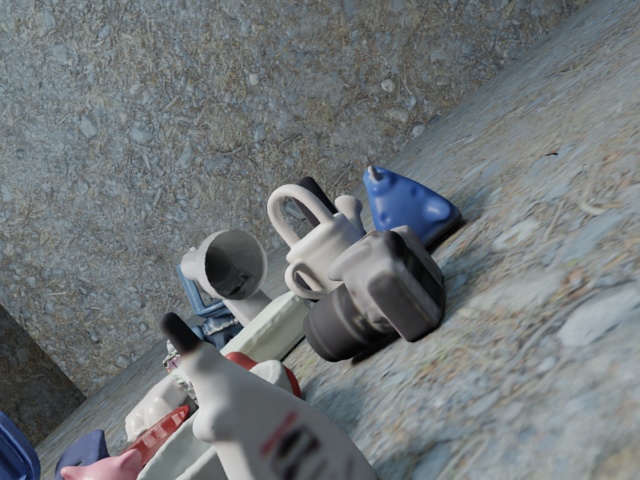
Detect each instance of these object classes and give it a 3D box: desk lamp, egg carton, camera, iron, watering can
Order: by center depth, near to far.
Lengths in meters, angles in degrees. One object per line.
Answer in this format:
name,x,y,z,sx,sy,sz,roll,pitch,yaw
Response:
camera,0.048,0.055,0.597,0.136,0.101,0.143,-37,6,21
watering can,0.006,0.004,0.784,0.100,0.194,0.173,-36,7,28
iron,0.108,-0.055,0.844,0.118,0.141,0.258,-39,6,5
egg carton,-0.253,0.277,0.955,0.107,0.069,0.150,-37,6,22
desk lamp,-0.152,0.091,1.018,0.118,0.213,0.203,-43,7,-32

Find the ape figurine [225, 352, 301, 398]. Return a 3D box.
ape figurine,-0.069,0.155,0.610,0.078,0.092,0.076,-41,6,-9

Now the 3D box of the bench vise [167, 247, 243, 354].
bench vise,-0.231,0.135,1.150,0.208,0.220,0.121,-43,7,-32

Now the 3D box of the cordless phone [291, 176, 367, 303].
cordless phone,-0.008,-0.001,0.951,0.148,0.185,0.094,-42,7,-23

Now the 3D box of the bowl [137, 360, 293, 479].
bowl,-0.076,0.187,0.498,0.167,0.075,0.167,-39,6,5

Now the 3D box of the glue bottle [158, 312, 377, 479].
glue bottle,-0.040,0.112,0.350,0.037,0.173,0.078,-33,9,45

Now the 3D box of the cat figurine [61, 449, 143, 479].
cat figurine,-0.208,0.261,0.556,0.127,0.118,0.067,-37,7,27

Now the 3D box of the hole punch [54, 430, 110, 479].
hole punch,-0.363,0.363,0.883,0.108,0.091,0.101,-39,6,9
